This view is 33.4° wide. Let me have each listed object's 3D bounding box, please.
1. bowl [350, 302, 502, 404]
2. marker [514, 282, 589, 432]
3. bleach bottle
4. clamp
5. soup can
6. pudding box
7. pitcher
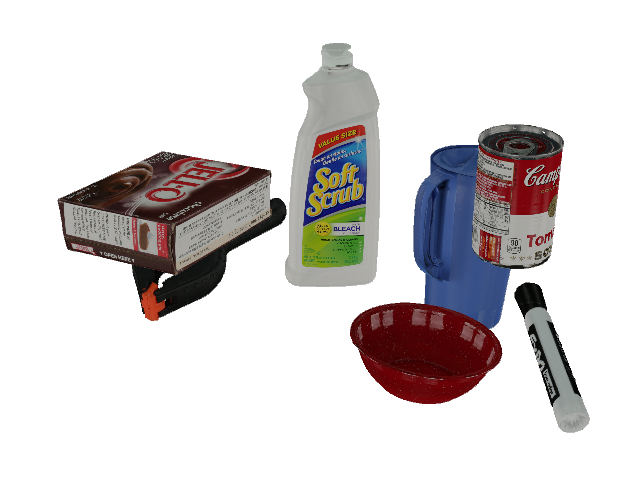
[{"bbox_3d":[0.109,0.126,1.136,0.162,0.055,0.162,5,24,-2],"label":"bowl"},{"bbox_3d":[0.144,0.069,0.676,0.020,0.020,0.121,0,39,-6],"label":"marker"},{"bbox_3d":[0.010,-0.077,1.099,0.102,0.251,0.068,-1,25,1],"label":"bleach bottle"},{"bbox_3d":[-0.119,0.001,0.930,0.120,0.039,0.171,13,38,27],"label":"clamp"},{"bbox_3d":[0.160,-0.036,0.878,0.068,0.102,0.068,0,27,0],"label":"soup can"},{"bbox_3d":[-0.097,-0.021,0.687,0.090,0.039,0.113,11,27,27],"label":"pudding box"},{"bbox_3d":[0.197,0.001,1.452,0.149,0.243,0.145,5,23,3],"label":"pitcher"}]
